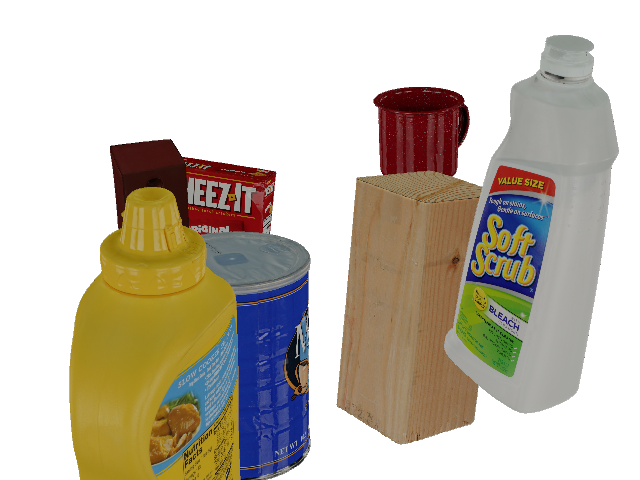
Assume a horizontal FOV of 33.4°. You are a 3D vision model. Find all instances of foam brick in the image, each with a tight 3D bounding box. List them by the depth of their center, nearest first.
[{"bbox_3d":[-0.138,-0.035,0.865,0.053,0.078,0.051,-10,32,-17],"label":"foam brick"}]

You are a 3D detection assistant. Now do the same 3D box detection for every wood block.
[{"bbox_3d":[0.082,0.053,0.903,0.090,0.206,0.090,-8,20,-37],"label":"wood block"}]

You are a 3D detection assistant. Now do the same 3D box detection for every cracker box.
[{"bbox_3d":[-0.162,-0.008,1.620,0.164,0.214,0.072,9,18,8],"label":"cracker box"}]

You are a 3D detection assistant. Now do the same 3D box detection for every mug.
[{"bbox_3d":[0.111,-0.112,1.118,0.117,0.081,0.093,-21,30,-36],"label":"mug"}]

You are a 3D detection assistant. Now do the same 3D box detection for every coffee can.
[{"bbox_3d":[-0.058,0.076,0.718,0.103,0.140,0.103,0,19,0],"label":"coffee can"}]

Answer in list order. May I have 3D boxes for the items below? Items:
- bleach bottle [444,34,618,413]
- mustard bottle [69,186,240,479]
[{"bbox_3d":[0.139,-0.013,0.698,0.068,0.251,0.103,-16,36,-27],"label":"bleach bottle"},{"bbox_3d":[-0.067,0.068,0.445,0.058,0.192,0.096,12,28,19],"label":"mustard bottle"}]
